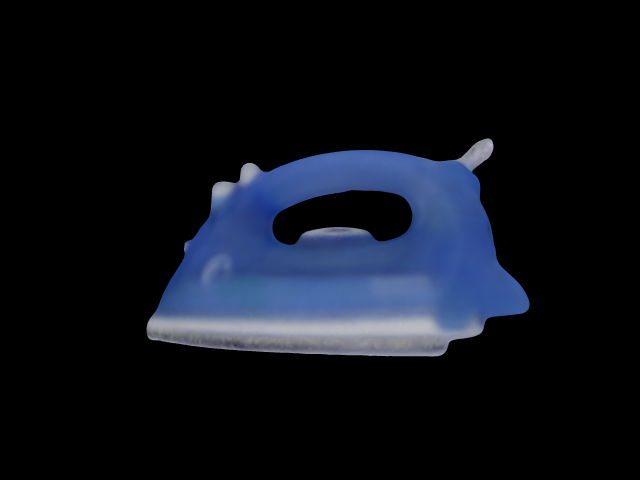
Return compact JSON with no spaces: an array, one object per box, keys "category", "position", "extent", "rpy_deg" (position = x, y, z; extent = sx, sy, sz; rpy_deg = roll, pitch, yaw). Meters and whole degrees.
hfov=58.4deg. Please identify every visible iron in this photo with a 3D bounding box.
[{"category":"iron","position":[0.004,0.001,0.400],"extent":[0.258,0.141,0.119],"rpy_deg":[0,0,5]}]
